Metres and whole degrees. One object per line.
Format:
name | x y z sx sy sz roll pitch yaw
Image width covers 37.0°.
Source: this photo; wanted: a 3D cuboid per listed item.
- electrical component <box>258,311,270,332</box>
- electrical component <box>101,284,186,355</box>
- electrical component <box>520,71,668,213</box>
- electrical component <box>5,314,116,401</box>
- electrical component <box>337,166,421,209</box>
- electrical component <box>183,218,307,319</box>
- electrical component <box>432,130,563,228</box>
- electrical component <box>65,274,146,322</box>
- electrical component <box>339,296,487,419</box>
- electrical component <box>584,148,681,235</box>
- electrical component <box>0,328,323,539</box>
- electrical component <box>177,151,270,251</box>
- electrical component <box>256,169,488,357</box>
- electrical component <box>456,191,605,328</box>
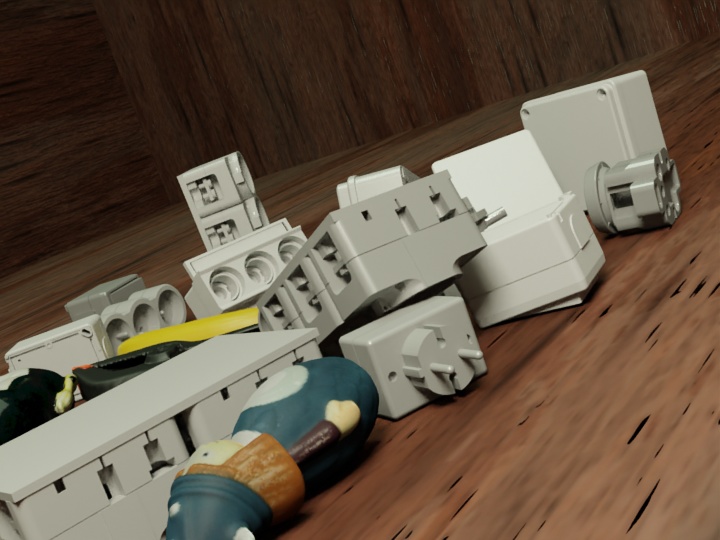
electrical component | -0.021 0.032 0.788 0.079 0.043 0.077 20 27 21
electrical component | -0.243 0.060 1.083 0.074 0.052 0.138 -15 11 29
electrical component | 0.209 -0.109 0.949 0.056 0.108 0.109 -23 10 -35
electrical component | -0.270 0.086 0.964 0.096 0.061 0.061 -20 9 -2
electrical component | 0.029 -0.039 0.922 0.057 0.078 0.113 -14 -10 17
electrical component | -0.105 0.009 1.047 0.121 0.078 0.063 -27 -11 -34
electrical component | 0.117 -0.057 0.895 0.100 0.099 0.048 -20 -34 0
electrical component | -0.271 0.049 1.177 0.061 0.061 0.096 -17 10 19
electrical component | 0.038 0.048 0.591 0.066 0.047 0.077 -24 10 -24
electrical component | 0.207 -0.059 0.821 0.057 0.058 0.078 -11 13 31
electrical component | -0.112 0.098 0.578 0.186 0.060 0.105 -27 12 -37
electrical component | -0.132 -0.046 1.159 0.062 0.150 0.089 -20 9 5
electrical component | 0.005 0.008 0.688 0.089 0.061 0.150 -22 -12 -29
electrical component | 0.106 -0.001 0.710 0.096 0.061 0.062 -23 7 30
